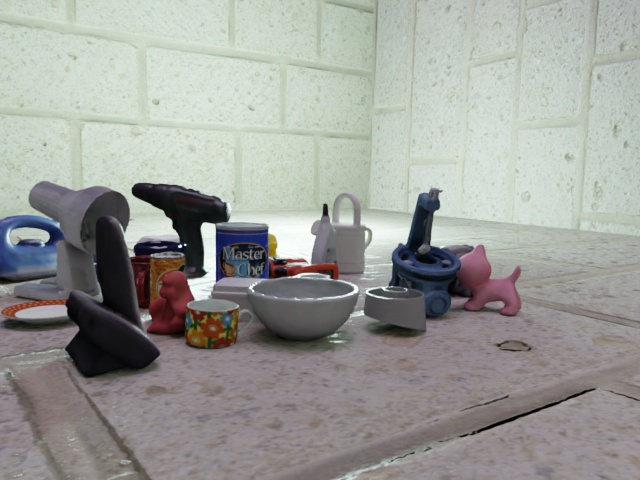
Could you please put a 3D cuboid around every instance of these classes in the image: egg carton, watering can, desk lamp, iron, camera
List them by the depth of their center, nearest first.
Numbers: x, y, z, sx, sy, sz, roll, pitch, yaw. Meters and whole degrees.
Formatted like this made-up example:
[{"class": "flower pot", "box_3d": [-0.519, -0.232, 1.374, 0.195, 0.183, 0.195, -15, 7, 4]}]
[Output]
[{"class": "desk lamp", "box_3d": [-0.451, 0.002, 1.035, 0.202, 0.213, 0.118, 4, 7, 22]}, {"class": "camera", "box_3d": [0.251, 0.058, 1.175, 0.137, 0.101, 0.143, -1, 7, -20]}, {"class": "iron", "box_3d": [-0.627, 0.007, 1.258, 0.118, 0.141, 0.259, 6, 8, 32]}, {"class": "watering can", "box_3d": [0.058, -0.019, 1.394, 0.100, 0.194, 0.173, 6, 8, 32]}, {"class": "egg carton", "box_3d": [-0.391, 0.025, 1.460, 0.107, 0.069, 0.151, 6, 8, 34]}]

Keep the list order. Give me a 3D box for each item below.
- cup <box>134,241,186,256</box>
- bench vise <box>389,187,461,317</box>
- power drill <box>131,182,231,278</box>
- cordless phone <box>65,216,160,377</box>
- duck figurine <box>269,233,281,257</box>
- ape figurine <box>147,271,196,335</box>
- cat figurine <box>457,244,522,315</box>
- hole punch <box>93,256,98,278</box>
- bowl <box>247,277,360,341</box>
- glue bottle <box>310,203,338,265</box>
[{"class": "cup", "box_3d": [-0.314, 0.052, 1.144, 0.091, 0.095, 0.118, 6, 8, 31]}, {"class": "bench vise", "box_3d": [0.169, 0.013, 1.034, 0.122, 0.220, 0.206, -3, 8, -29]}, {"class": "power drill", "box_3d": [-0.317, -0.024, 1.299, 0.229, 0.208, 0.076, 2, 7, 5]}, {"class": "cordless phone", "box_3d": [-0.260, 0.059, 0.707, 0.094, 0.185, 0.147, -4, 9, -39]}, {"class": "duck figurine", "box_3d": [-0.131, 0.025, 1.446, 0.078, 0.086, 0.104, -2, 7, -24]}, {"class": "ape figurine", "box_3d": [-0.214, 0.091, 0.843, 0.076, 0.092, 0.077, -3, 8, -31]}, {"class": "cat figurine", "box_3d": [0.298, 0.068, 1.031, 0.127, 0.118, 0.067, 4, 7, 22]}, {"class": "hole punch", "box_3d": [-0.471, 0.043, 1.201, 0.109, 0.091, 0.101, 0, 7, -12]}, {"class": "bowl", "box_3d": [-0.025, 0.105, 0.841, 0.167, 0.075, 0.167, 1, 7, 0]}, {"class": "glue bottle", "box_3d": [0.012, 0.005, 1.273, 0.037, 0.173, 0.078, 6, 8, 32]}]
